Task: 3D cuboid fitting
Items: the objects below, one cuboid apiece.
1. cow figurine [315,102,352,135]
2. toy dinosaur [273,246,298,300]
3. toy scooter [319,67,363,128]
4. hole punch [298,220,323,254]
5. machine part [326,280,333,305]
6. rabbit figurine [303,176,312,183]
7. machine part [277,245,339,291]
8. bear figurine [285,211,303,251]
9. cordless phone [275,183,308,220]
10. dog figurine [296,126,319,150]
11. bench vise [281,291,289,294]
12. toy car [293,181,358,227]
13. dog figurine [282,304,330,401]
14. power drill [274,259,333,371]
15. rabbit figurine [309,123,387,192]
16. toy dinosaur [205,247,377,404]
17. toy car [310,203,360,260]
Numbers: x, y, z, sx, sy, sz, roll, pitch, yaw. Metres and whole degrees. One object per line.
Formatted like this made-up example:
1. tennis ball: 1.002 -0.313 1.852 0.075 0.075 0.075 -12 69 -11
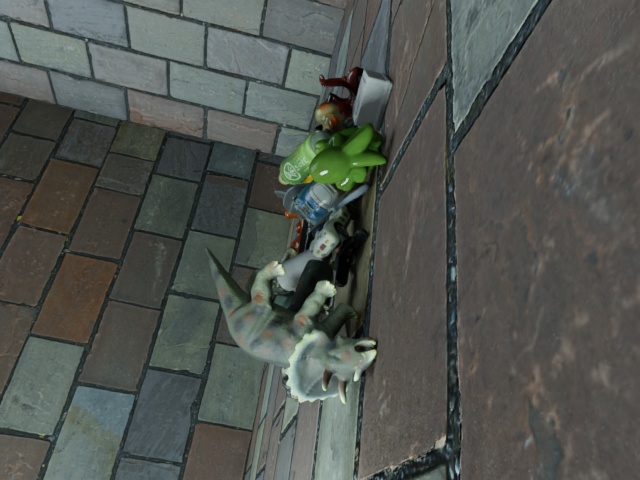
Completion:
1. cow figurine: 0.039 -0.229 1.257 0.194 0.085 0.127 66 173 -30
2. toy dinosaur: -0.118 0.127 1.637 0.198 0.105 0.471 -46 -16 -13
3. toy scooter: 0.054 -0.395 1.487 0.075 0.135 0.183 -90 12 -56
4. hole punch: -0.003 -0.004 1.382 0.142 0.092 0.115 -130 46 -81
5. machine part: -0.011 0.143 1.400 0.179 0.056 0.179 -168 89 -85
6. rabbit figurine: -0.028 -0.149 1.629 0.173 0.122 0.162 -52 -39 -33
7. machine part: -0.026 0.062 1.281 0.243 0.079 0.079 -28 43 44
8. bear figurine: -0.058 -0.013 1.778 0.120 0.132 0.196 51 -137 -41
9. cordless phone: -0.034 -0.114 1.392 0.184 0.147 0.088 -152 56 -66
10. dog figurine: 0.003 -0.231 1.489 0.219 0.108 0.191 6 80 65
11. bench vise: -0.104 0.245 1.568 0.129 0.224 0.240 49 167 34
12. toy car: 0.019 -0.107 1.219 0.161 0.109 0.103 -32 -13 -40
13. dog figurine: -0.028 0.261 1.257 0.190 0.172 0.121 65 -175 10
14. power drill: -0.056 0.158 1.090 0.207 0.086 0.232 127 166 -67
15. rabbit figurine: 0.053 -0.152 1.046 0.170 0.159 0.121 -39 -73 -54
16. toy dinosaur: -0.076 0.148 0.927 0.192 0.405 0.131 -60 -29 -27
17. toy car: 0.031 -0.022 1.125 0.073 0.056 0.202 -50 3 27
